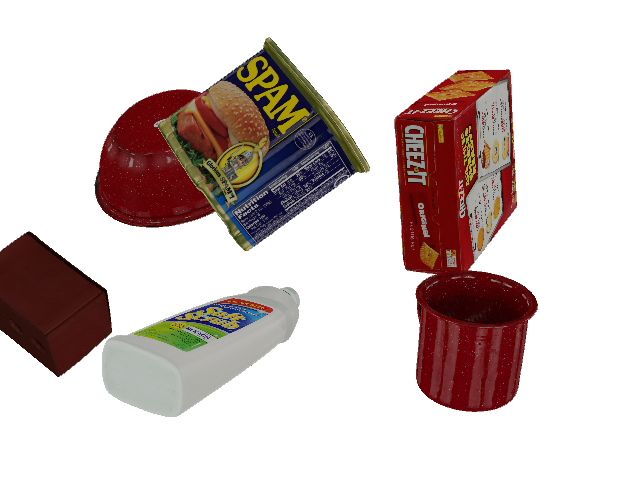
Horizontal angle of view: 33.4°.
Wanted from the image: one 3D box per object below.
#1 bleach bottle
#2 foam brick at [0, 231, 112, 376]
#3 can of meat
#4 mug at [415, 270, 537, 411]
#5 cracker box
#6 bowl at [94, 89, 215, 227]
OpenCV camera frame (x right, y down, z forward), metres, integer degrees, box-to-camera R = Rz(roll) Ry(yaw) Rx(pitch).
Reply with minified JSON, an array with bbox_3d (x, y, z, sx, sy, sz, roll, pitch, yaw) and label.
[{"bbox_3d":[-0.106,0.098,1.106,0.103,0.068,0.250,16,24,27],"label":"bleach bottle"},{"bbox_3d":[-0.187,0.043,0.719,0.078,0.053,0.051,33,56,22],"label":"foam brick"},{"bbox_3d":[-0.035,-0.054,0.606,0.084,0.102,0.057,-36,-42,0],"label":"can of meat"},{"bbox_3d":[0.111,0.075,0.843,0.093,0.081,0.117,-12,28,-28],"label":"mug"},{"bbox_3d":[0.146,-0.078,1.126,0.072,0.164,0.213,3,22,25],"label":"cracker box"},{"bbox_3d":[-0.132,-0.085,0.946,0.162,0.055,0.162,-9,43,8],"label":"bowl"}]
